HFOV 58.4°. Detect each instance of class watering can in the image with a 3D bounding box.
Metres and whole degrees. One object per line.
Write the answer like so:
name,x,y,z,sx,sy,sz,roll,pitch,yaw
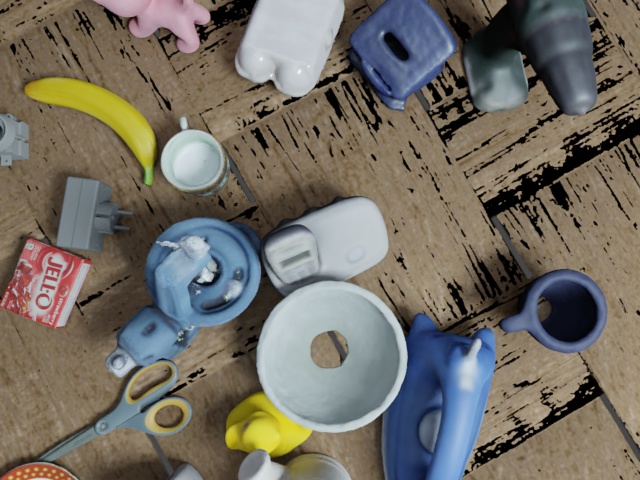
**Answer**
watering can,-0.015,0.292,0.587,0.173,0.194,0.101,26,84,2

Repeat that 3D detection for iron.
iron,0.131,0.216,0.624,0.118,0.141,0.258,12,84,0

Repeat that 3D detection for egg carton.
egg carton,-0.035,-0.254,0.703,0.107,0.069,0.150,19,84,1

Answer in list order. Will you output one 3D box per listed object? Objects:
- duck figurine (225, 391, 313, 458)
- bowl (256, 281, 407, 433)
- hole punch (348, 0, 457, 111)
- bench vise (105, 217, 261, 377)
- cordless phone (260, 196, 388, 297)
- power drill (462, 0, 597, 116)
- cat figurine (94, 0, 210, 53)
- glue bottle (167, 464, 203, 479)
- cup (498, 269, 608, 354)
duck figurine,-0.059,0.214,0.648,0.104,0.086,0.077,-8,84,-2
bowl,0.013,0.131,0.664,0.167,0.074,0.167,0,84,-1
hole punch,0.097,-0.229,0.693,0.101,0.091,0.108,-38,86,-4
bench vise,-0.139,0.064,0.594,0.121,0.219,0.207,24,84,2
cordless phone,0.006,0.002,0.621,0.147,0.185,0.094,-27,85,-3
power drill,0.227,-0.221,0.636,0.075,0.208,0.230,-11,85,-2
cat figurine,-0.205,-0.287,0.679,0.128,0.117,0.067,15,84,0
glue bottle,-0.170,0.291,0.595,0.037,0.173,0.078,44,85,4
cup,0.254,0.085,0.663,0.118,0.095,0.092,-15,85,-2
